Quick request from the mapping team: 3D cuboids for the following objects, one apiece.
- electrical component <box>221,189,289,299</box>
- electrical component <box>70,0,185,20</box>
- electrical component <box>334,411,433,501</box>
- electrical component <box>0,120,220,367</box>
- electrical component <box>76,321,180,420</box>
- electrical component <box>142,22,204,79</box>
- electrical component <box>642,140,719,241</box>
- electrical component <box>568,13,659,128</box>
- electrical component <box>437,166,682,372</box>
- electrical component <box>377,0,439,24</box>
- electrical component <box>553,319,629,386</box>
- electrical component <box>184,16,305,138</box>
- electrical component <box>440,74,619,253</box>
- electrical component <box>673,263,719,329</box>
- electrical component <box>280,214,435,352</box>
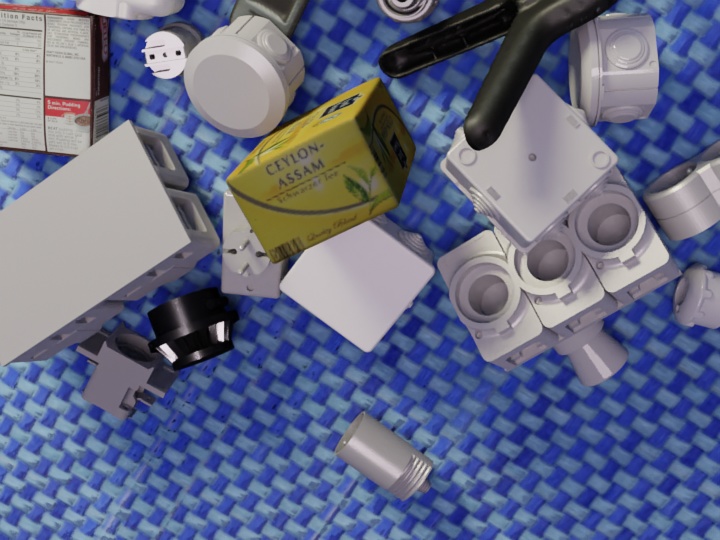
[{"bbox_3d":[-0.084,-0.018,0.829,0.047,0.075,0.083,6,109,6],"label":"electrical component"},{"bbox_3d":[-0.176,-0.218,0.787,0.095,0.053,0.059,12,109,4],"label":"electrical component"},{"bbox_3d":[0.024,0.158,0.890,0.081,0.043,0.043,36,109,-5],"label":"electrical component"},{"bbox_3d":[-0.212,-0.017,0.835,0.186,0.060,0.105,-32,78,16],"label":"electrical component"},{"bbox_3d":[-0.198,0.086,0.896,0.081,0.042,0.063,30,111,-2],"label":"electrical component"},{"bbox_3d":[-0.140,-0.163,0.805,0.040,0.046,0.040,2,108,7],"label":"electrical component"},{"bbox_3d":[0.284,-0.060,0.780,0.138,0.052,0.073,-32,101,16],"label":"electrical component"},{"bbox_3d":[0.176,-0.141,0.754,0.051,0.080,0.080,-3,108,3],"label":"electrical component"},{"bbox_3d":[0.144,-0.002,0.791,0.150,0.062,0.089,-32,66,16],"label":"electrical component"},{"bbox_3d":[0.032,-0.197,0.763,0.048,0.062,0.048,2,108,6],"label":"electrical component"},{"bbox_3d":[0.175,0.056,0.836,0.045,0.045,0.055,-37,100,17],"label":"electrical component"},{"bbox_3d":[-0.084,-0.142,0.789,0.080,0.051,0.080,13,131,15],"label":"electrical component"},{"bbox_3d":[0.116,-0.073,0.737,0.100,0.048,0.099,-43,85,-1],"label":"electrical component"},{"bbox_3d":[0.273,0.024,0.814,0.062,0.048,0.048,15,109,-5],"label":"electrical component"},{"bbox_3d":[0.000,0.000,0.838,0.100,0.048,0.099,37,109,-5],"label":"electrical component"}]
